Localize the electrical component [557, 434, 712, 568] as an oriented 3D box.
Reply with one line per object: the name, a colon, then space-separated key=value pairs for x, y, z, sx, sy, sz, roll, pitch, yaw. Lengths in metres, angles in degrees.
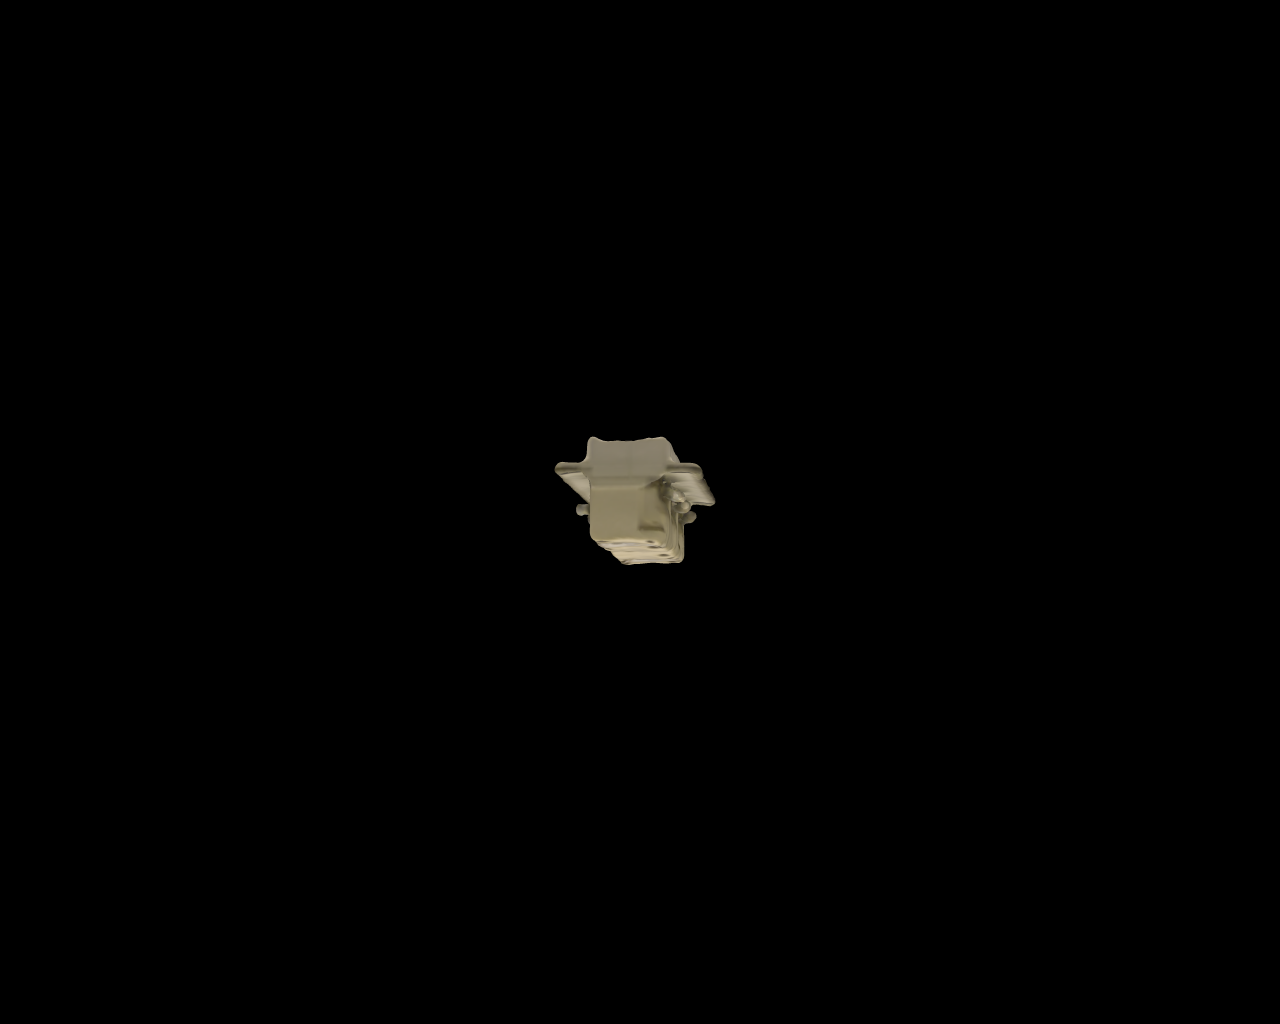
electrical component: x=0.001 y=-0.003 z=0.650 sx=0.079 sy=0.063 sz=0.121 roll=-1 pitch=-9 yaw=7
